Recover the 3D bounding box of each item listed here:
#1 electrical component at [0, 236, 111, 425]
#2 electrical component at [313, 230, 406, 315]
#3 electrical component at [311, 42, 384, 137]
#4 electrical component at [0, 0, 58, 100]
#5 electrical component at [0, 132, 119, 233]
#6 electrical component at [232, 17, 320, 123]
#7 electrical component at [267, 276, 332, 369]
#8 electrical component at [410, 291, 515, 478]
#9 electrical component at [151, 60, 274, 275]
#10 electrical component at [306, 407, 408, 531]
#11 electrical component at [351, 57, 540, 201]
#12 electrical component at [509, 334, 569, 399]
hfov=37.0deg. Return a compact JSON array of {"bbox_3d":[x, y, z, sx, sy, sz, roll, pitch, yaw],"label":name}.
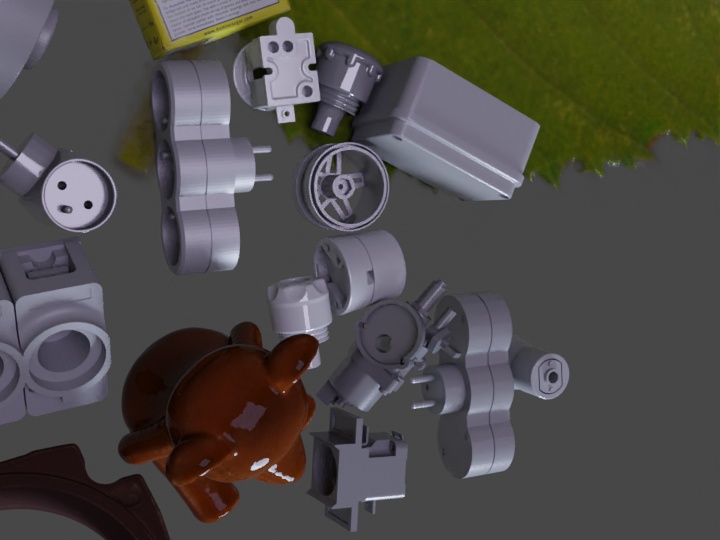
[{"bbox_3d":[-0.228,0.045,0.628,0.150,0.061,0.089,-12,128,-24],"label":"electrical component"},{"bbox_3d":[0.000,0.000,0.758,0.047,0.055,0.055,-13,100,-28],"label":"electrical component"},{"bbox_3d":[-0.015,-0.124,0.745,0.048,0.048,0.062,21,92,-26],"label":"electrical component"},{"bbox_3d":[-0.210,-0.146,0.617,0.060,0.108,0.108,25,84,-31],"label":"electrical component"},{"bbox_3d":[-0.191,-0.056,0.647,0.079,0.077,0.043,39,78,-23],"label":"electrical component"},{"bbox_3d":[-0.057,-0.131,0.717,0.048,0.055,0.066,-10,99,-25],"label":"electrical component"},{"bbox_3d":[-0.040,0.037,0.747,0.043,0.043,0.062,-13,102,-24],"label":"electrical component"},{"bbox_3d":[0.070,0.087,0.799,0.074,0.052,0.138,-5,97,-25],"label":"electrical component"},{"bbox_3d":[-0.092,-0.068,0.708,0.074,0.052,0.138,-6,97,-25],"label":"electrical component"},{"bbox_3d":[-0.001,0.142,0.777,0.064,0.042,0.081,1,95,-29],"label":"electrical component"},{"bbox_3d":[0.059,-0.097,0.764,0.113,0.078,0.057,25,80,-25],"label":"electrical component"},{"bbox_3d":[0.128,0.075,0.818,0.044,0.065,0.044,-3,98,-25],"label":"electrical component"}]
